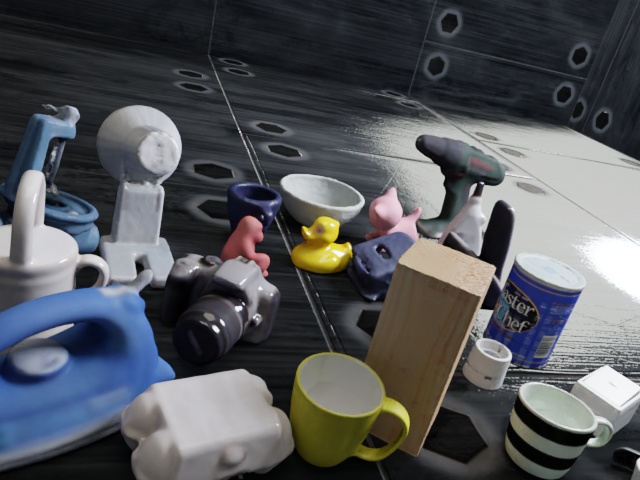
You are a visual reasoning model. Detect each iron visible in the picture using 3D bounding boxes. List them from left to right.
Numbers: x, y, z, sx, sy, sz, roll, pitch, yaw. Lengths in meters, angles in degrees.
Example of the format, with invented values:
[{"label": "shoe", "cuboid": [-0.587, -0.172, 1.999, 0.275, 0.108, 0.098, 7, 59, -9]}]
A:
[{"label": "iron", "cuboid": [-0.258, 0.110, 0.510, 0.118, 0.141, 0.259, 32, 29, 33]}]

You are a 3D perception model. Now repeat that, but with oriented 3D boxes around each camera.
[{"label": "camera", "cuboid": [-0.133, 0.079, 0.697, 0.143, 0.101, 0.137, 19, 25, 9]}]

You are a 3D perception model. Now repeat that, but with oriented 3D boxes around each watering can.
[{"label": "watering can", "cuboid": [-0.318, 0.020, 0.604, 0.173, 0.194, 0.100, -5, 31, -37]}]

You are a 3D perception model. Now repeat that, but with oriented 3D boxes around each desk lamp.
[{"label": "desk lamp", "cuboid": [-0.250, -0.071, 0.815, 0.118, 0.213, 0.202, 1, 28, -28]}]

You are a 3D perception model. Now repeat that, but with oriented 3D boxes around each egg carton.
[{"label": "egg carton", "cuboid": [-0.103, 0.180, 0.535, 0.151, 0.069, 0.107, -3, 29, -34]}]

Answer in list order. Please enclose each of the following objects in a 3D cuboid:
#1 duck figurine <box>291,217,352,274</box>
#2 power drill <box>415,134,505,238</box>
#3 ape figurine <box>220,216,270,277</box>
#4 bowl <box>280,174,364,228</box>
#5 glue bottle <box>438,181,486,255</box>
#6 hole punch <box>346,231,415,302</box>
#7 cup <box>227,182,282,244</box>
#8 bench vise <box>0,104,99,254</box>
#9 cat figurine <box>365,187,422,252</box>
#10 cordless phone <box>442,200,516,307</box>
[{"label": "duck figurine", "cuboid": [0.009, 0.003, 0.957, 0.105, 0.086, 0.077, 5, 26, -21]}, {"label": "power drill", "cuboid": [0.272, -0.109, 1.199, 0.230, 0.208, 0.075, 2, 27, -26]}, {"label": "ape figurine", "cuboid": [-0.111, 0.008, 0.872, 0.076, 0.092, 0.077, 3, 27, -24]}, {"label": "bowl", "cuboid": [-0.002, -0.064, 1.110, 0.167, 0.075, 0.167, 12, 24, -5]}, {"label": "glue bottle", "cuboid": [0.274, -0.028, 1.069, 0.078, 0.173, 0.037, 12, 24, -5]}, {"label": "hole punch", "cuboid": [0.105, 0.039, 0.929, 0.101, 0.091, 0.108, 4, 26, -22]}, {"label": "cup", "cuboid": [-0.111, -0.033, 0.956, 0.092, 0.095, 0.117, 0, 28, -30]}, {"label": "bench vise", "cuboid": [-0.358, -0.052, 0.706, 0.121, 0.220, 0.208, 19, 25, 11]}, {"label": "cat figurine", "cuboid": [0.139, -0.040, 1.085, 0.128, 0.118, 0.067, 0, 28, -29]}, {"label": "cordless phone", "cuboid": [0.278, 0.006, 0.983, 0.094, 0.185, 0.147, 5, 26, -20]}]
